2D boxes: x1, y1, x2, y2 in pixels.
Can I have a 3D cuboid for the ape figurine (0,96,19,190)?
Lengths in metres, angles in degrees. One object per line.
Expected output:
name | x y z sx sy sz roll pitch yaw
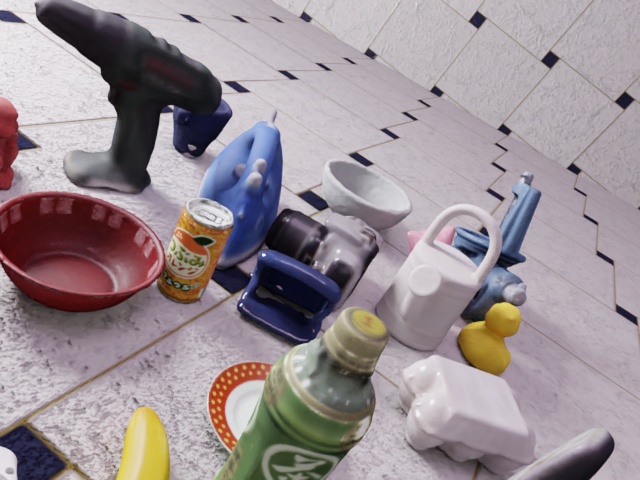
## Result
ape figurine | -0.361 -0.115 0.634 0.076 0.092 0.078 28 26 -1

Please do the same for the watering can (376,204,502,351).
watering can | 0.159 0.045 0.738 0.101 0.194 0.173 28 26 -1

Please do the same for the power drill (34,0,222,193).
power drill | -0.245 -0.167 0.707 0.230 0.208 0.075 6 34 -38

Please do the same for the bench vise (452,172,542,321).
bench vise | 0.295 0.015 0.893 0.122 0.219 0.207 11 31 -31

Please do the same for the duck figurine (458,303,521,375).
duck figurine | 0.244 0.129 0.794 0.077 0.086 0.104 28 26 0

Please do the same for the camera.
camera | 0.007 0.003 0.771 0.136 0.100 0.143 32 27 6

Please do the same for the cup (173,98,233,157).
cup | -0.199 -0.177 0.896 0.091 0.095 0.118 30 26 3

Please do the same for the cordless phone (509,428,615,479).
cordless phone | 0.135 0.212 0.433 0.094 0.185 0.148 43 30 27

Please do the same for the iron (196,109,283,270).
iron | -0.094 -0.081 0.777 0.119 0.141 0.258 22 27 -14

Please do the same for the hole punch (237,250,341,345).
hole punch | -0.030 0.050 0.663 0.108 0.091 0.101 28 26 -1

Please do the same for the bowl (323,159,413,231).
bowl | 0.070 -0.065 0.980 0.168 0.074 0.167 23 27 -12

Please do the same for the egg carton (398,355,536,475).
egg carton | 0.158 0.190 0.623 0.150 0.069 0.107 21 28 -15

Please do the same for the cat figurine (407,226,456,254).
cat figurine | 0.178 0.037 0.857 0.127 0.117 0.067 33 27 8
